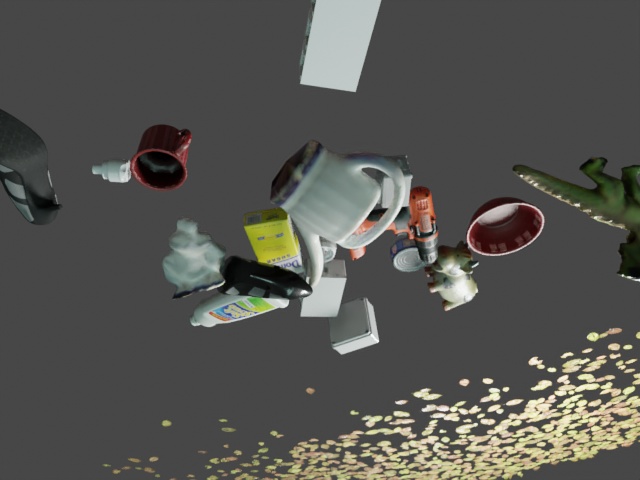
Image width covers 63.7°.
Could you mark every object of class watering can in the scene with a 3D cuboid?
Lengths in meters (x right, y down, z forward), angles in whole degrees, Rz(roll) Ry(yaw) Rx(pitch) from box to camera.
[{"bbox_3d":[0.003,-0.049,0.969,0.223,0.106,0.341,33,126,-12],"label":"watering can"}]

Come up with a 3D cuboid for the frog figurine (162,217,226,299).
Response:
[{"bbox_3d":[-0.270,0.027,1.081,0.137,0.124,0.158,-12,100,18],"label":"frog figurine"}]

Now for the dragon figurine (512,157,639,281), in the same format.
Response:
[{"bbox_3d":[0.572,-0.028,0.982,0.410,0.249,0.119,5,140,-13],"label":"dragon figurine"}]
